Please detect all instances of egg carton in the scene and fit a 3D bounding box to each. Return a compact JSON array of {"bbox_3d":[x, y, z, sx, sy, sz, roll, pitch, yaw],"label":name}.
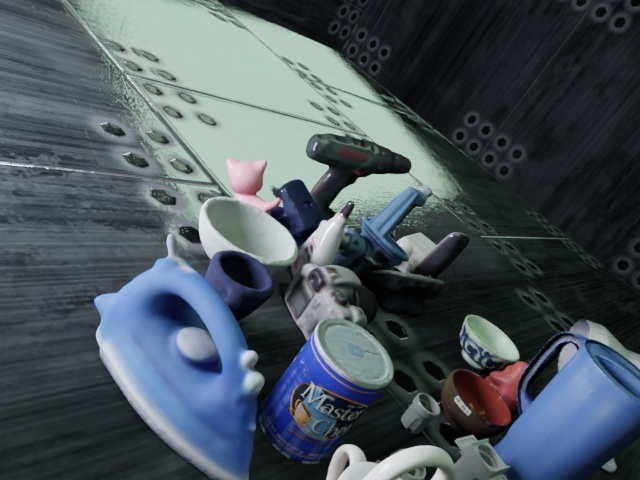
[{"bbox_3d":[0.220,0.040,1.284,0.107,0.069,0.151,42,25,19],"label":"egg carton"}]

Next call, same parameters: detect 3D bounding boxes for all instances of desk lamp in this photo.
[{"bbox_3d":[0.498,0.269,1.024,0.203,0.213,0.118,33,24,-2],"label":"desk lamp"}]

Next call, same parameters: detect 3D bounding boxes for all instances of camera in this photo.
[{"bbox_3d":[0.037,0.103,0.896,0.137,0.100,0.142,13,31,-38],"label":"camera"}]

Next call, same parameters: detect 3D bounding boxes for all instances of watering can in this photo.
[{"bbox_3d":[0.054,0.258,0.511,0.101,0.194,0.172,3,38,-49],"label":"watering can"}]

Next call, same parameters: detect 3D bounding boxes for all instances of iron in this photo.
[{"bbox_3d":[-0.126,0.120,0.609,0.257,0.141,0.119,45,26,24],"label":"iron"}]

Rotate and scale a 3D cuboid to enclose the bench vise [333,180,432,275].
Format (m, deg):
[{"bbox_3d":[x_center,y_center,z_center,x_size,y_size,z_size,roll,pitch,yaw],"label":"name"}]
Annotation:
[{"bbox_3d":[0.117,-0.010,1.063,0.121,0.219,0.208,41,25,16],"label":"bench vise"}]

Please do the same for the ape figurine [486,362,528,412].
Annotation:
[{"bbox_3d":[0.337,0.251,1.006,0.078,0.092,0.076,34,24,2],"label":"ape figurine"}]

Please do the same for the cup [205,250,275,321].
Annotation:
[{"bbox_3d":[-0.120,0.081,0.748,0.092,0.095,0.117,28,24,-12],"label":"cup"}]

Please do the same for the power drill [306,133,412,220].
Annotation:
[{"bbox_3d":[0.055,-0.125,1.214,0.230,0.208,0.075,20,27,-28],"label":"power drill"}]

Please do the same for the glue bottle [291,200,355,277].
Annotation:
[{"bbox_3d":[0.009,0.003,0.959,0.037,0.173,0.078,19,28,-29],"label":"glue bottle"}]

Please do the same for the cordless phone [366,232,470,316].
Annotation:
[{"bbox_3d":[0.190,0.047,1.090,0.148,0.185,0.094,10,33,-42],"label":"cordless phone"}]

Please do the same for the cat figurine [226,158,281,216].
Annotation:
[{"bbox_3d":[-0.123,-0.088,1.033,0.127,0.117,0.067,42,25,18],"label":"cat figurine"}]

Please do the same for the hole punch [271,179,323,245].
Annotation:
[{"bbox_3d":[-0.041,-0.056,1.110,0.101,0.091,0.109,37,24,7],"label":"hole punch"}]

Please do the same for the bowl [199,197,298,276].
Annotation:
[{"bbox_3d":[-0.123,0.010,0.903,0.168,0.074,0.167,28,25,-14],"label":"bowl"}]
